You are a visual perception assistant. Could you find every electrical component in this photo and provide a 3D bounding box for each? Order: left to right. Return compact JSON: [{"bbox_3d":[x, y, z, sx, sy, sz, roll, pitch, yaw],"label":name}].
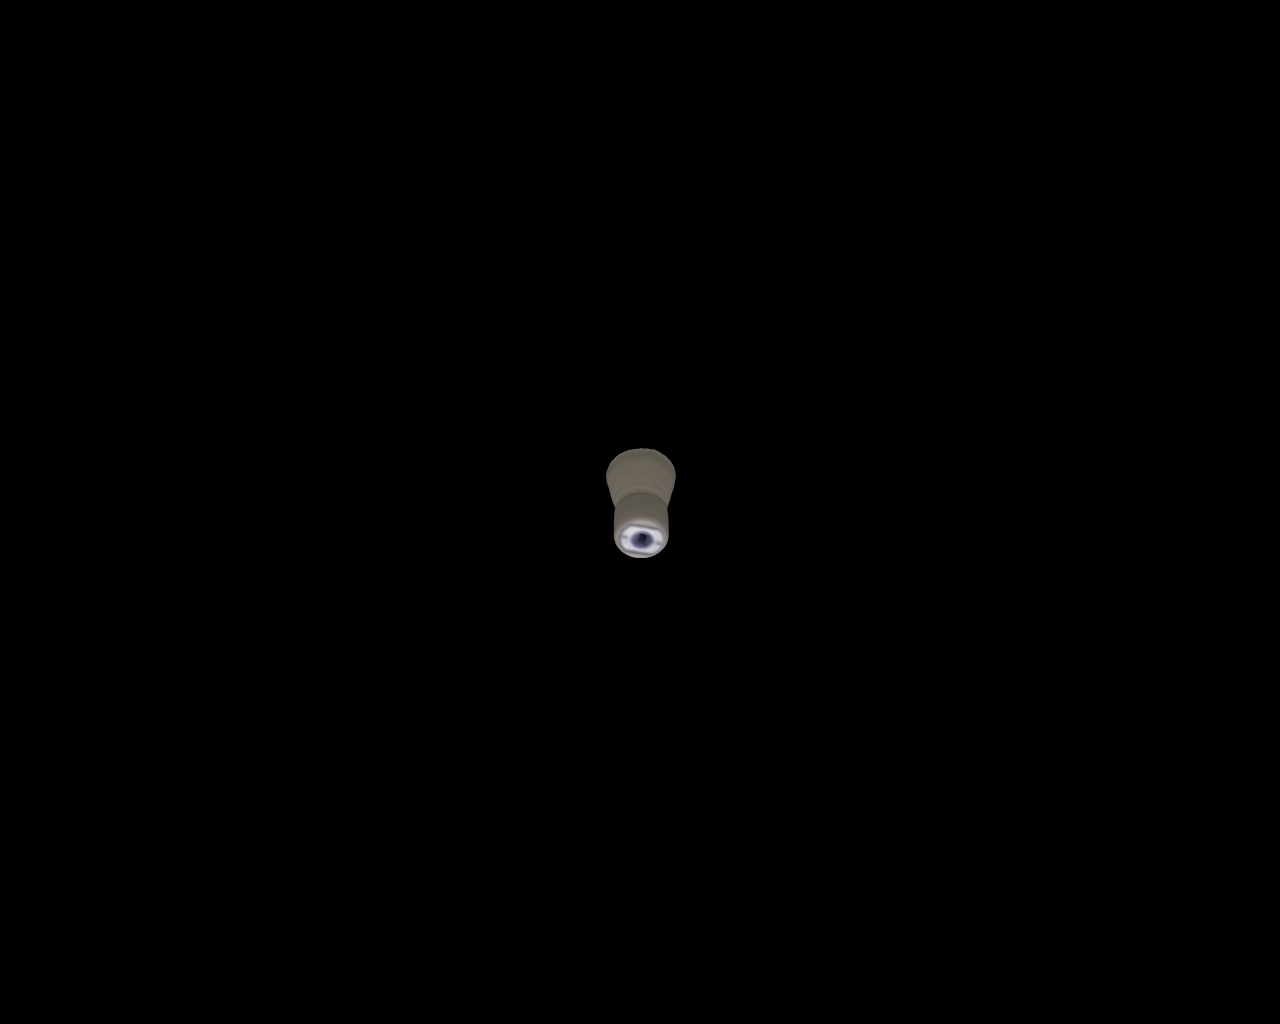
[{"bbox_3d":[0.001,-0.003,0.650,0.044,0.044,0.065,0,41,0],"label":"electrical component"}]
